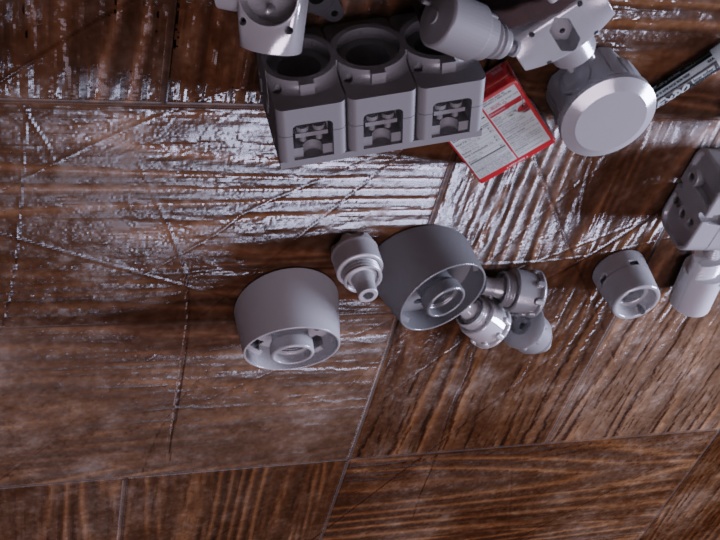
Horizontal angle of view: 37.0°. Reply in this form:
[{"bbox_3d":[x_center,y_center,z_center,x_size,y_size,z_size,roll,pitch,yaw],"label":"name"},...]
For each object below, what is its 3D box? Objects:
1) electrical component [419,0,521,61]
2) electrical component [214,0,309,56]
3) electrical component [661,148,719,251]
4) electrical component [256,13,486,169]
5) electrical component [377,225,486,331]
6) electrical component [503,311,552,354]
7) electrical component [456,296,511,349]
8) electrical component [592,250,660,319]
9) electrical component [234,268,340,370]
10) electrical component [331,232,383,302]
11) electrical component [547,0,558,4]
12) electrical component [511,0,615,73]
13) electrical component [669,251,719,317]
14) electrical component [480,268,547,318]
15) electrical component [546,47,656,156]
[{"bbox_3d":[0.077,-0.162,0.731,0.078,0.040,0.040,13,131,-33],"label":"electrical component"},{"bbox_3d":[-0.073,-0.190,0.721,0.079,0.044,0.077,13,113,7],"label":"electrical component"},{"bbox_3d":[0.332,-0.064,1.000,0.059,0.053,0.095,0,136,-20],"label":"electrical component"},{"bbox_3d":[0.006,-0.136,0.778,0.150,0.089,0.061,-10,138,-9],"label":"electrical component"},{"bbox_3d":[0.064,0.007,0.995,0.099,0.064,0.099,-21,146,-16],"label":"electrical component"},{"bbox_3d":[0.176,0.066,1.096,0.048,0.048,0.062,-32,143,16],"label":"electrical component"},{"bbox_3d":[0.114,0.045,1.051,0.048,0.048,0.062,-37,129,21],"label":"electrical component"},{"bbox_3d":[0.266,0.016,1.069,0.055,0.047,0.055,-10,138,-9],"label":"electrical component"},{"bbox_3d":[-0.066,0.050,0.996,0.099,0.064,0.099,-7,151,-4],"label":"electrical component"},{"bbox_3d":[0.000,0.000,0.947,0.043,0.062,0.043,-10,139,-9],"label":"electrical component"},{"bbox_3d":[0.139,-0.201,0.681,0.066,0.076,0.047,-34,139,18],"label":"electrical component"},{"bbox_3d":[0.155,-0.180,0.818,0.077,0.043,0.079,-31,138,15],"label":"electrical component"},{"bbox_3d":[0.346,0.005,1.089,0.043,0.043,0.081,-6,137,-13],"label":"electrical component"},{"bbox_3d":[0.146,0.019,1.034,0.062,0.048,0.048,9,133,-18],"label":"electrical component"},{"bbox_3d":[0.195,-0.136,0.874,0.080,0.051,0.080,-10,138,-9],"label":"electrical component"}]
